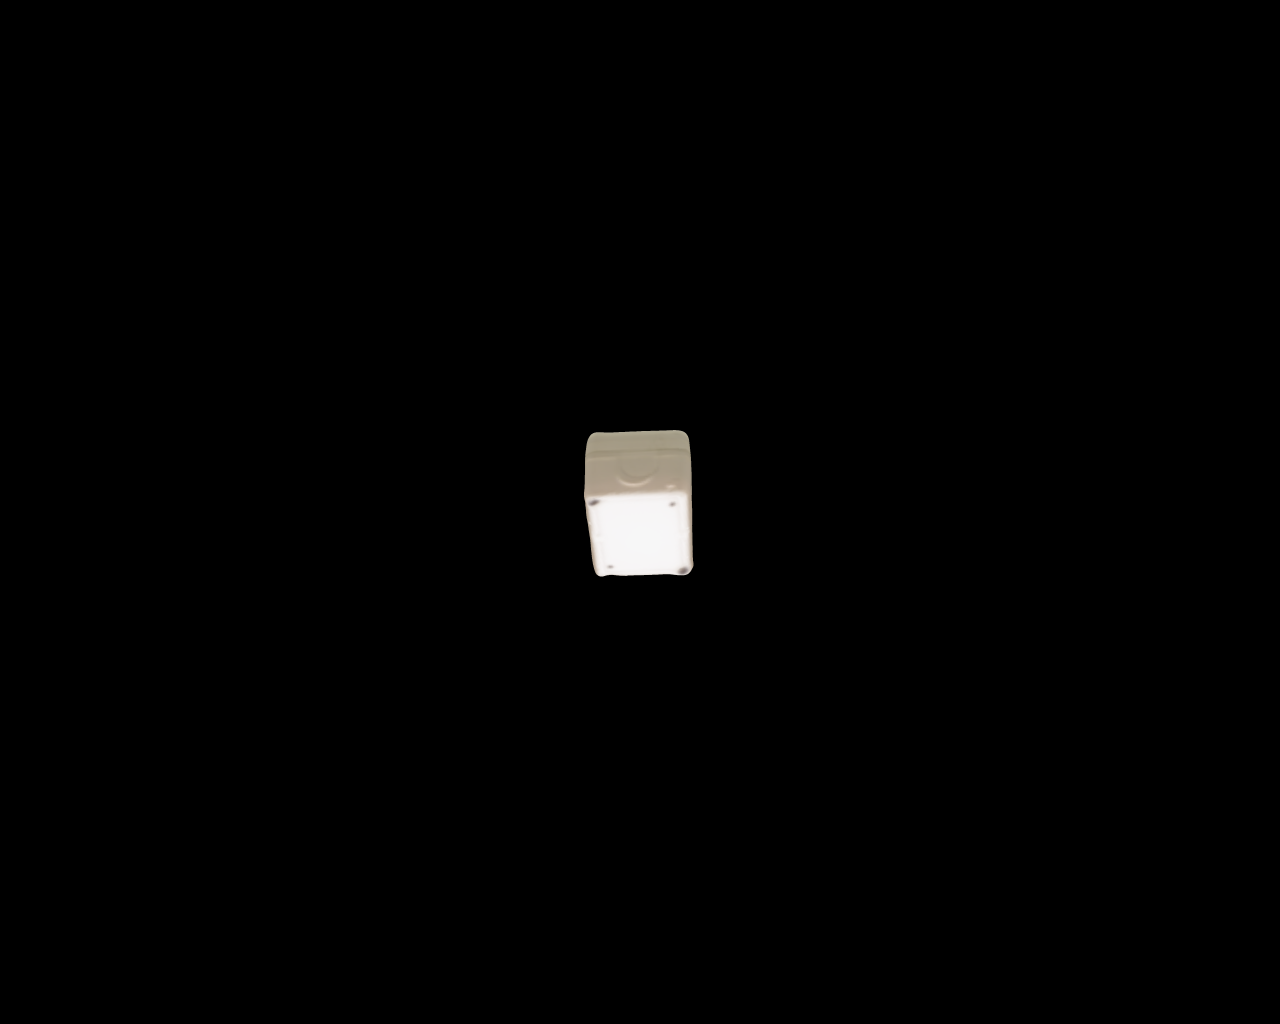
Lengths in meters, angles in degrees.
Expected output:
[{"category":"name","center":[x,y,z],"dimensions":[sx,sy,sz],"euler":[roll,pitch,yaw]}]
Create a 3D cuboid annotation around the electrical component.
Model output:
[{"category":"electrical component","center":[0.001,-0.003,0.650],"dimensions":[0.062,0.061,0.096],"euler":[-2,-40,2]}]
